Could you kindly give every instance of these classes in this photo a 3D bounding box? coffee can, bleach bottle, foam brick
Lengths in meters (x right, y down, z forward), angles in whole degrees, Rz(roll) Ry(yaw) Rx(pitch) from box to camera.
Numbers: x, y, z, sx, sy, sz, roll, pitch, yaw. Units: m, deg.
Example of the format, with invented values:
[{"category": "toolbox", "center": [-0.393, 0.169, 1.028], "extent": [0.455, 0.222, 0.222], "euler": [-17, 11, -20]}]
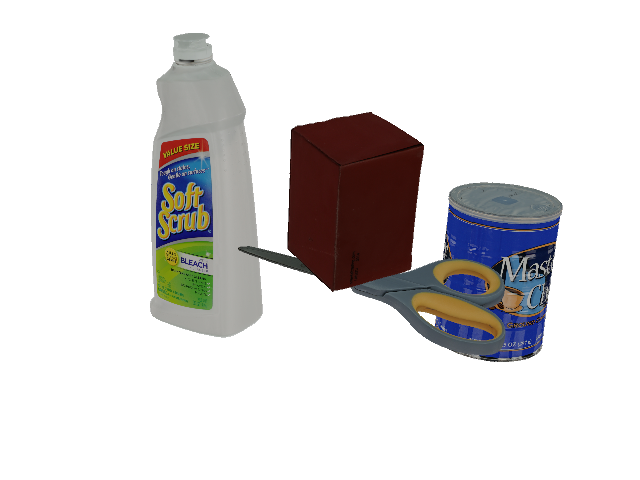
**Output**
[{"category": "coffee can", "center": [0.164, 0.027, 0.992], "extent": [0.103, 0.140, 0.103], "euler": [3, 20, -1]}, {"category": "bleach bottle", "center": [-0.104, -0.048, 0.895], "extent": [0.103, 0.251, 0.067], "euler": [14, 28, 33]}, {"category": "foam brick", "center": [0.017, -0.022, 0.570], "extent": [0.052, 0.078, 0.051], "euler": [-14, 36, -27]}]

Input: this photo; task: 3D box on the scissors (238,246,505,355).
[{"category": "scissors", "center": [0.048, 0.023, 0.783], "extent": [0.202, 0.016, 0.096], "euler": [26, 43, 19]}]
